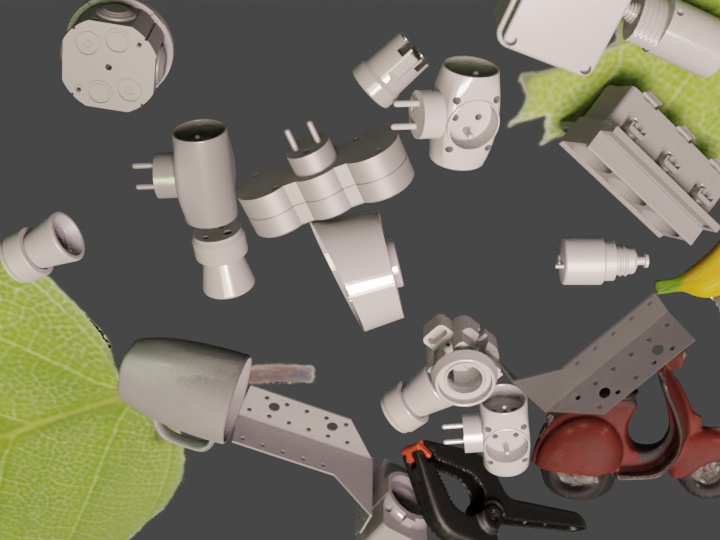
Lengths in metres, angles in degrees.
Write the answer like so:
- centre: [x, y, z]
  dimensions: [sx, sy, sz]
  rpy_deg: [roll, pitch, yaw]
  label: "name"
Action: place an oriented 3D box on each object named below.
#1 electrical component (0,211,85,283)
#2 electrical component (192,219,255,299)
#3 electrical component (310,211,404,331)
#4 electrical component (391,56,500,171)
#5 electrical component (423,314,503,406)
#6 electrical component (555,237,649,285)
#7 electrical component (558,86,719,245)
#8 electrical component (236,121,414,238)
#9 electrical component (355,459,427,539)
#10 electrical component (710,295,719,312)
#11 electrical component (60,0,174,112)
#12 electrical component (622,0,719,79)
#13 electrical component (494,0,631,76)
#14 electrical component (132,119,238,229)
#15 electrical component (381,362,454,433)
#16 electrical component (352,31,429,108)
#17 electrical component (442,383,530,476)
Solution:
- centre: [-0.265, -0.018, 0.895]
  dimensions: [0.055, 0.045, 0.045]
  rpy_deg: [-24, 119, 16]
  label: "electrical component"
- centre: [-0.114, -0.010, 0.897]
  dimensions: [0.045, 0.045, 0.055]
  rpy_deg: [-5, 122, 5]
  label: "electrical component"
- centre: [0.000, 0.000, 0.873]
  dimensions: [0.064, 0.099, 0.099]
  rpy_deg: [-14, 122, 2]
  label: "electrical component"
- centre: [0.062, -0.118, 0.818]
  dimensions: [0.079, 0.044, 0.077]
  rpy_deg: [-4, 124, -16]
  label: "electrical component"
- centre: [0.091, 0.082, 0.945]
  dimensions: [0.078, 0.057, 0.058]
  rpy_deg: [37, 116, -20]
  label: "electrical component"
- centre: [0.200, -0.008, 0.894]
  dimensions: [0.078, 0.040, 0.040]
  rpy_deg: [0, 123, 1]
  label: "electrical component"
- centre: [0.222, -0.083, 0.828]
  dimensions: [0.121, 0.079, 0.063]
  rpy_deg: [38, 86, -21]
  label: "electrical component"
- centre: [-0.034, -0.083, 0.844]
  dimensions: [0.138, 0.052, 0.073]
  rpy_deg: [-18, 120, 13]
  label: "electrical component"
- centre: [0.032, 0.230, 1.021]
  dimensions: [0.050, 0.089, 0.055]
  rpy_deg: [30, 119, -17]
  label: "electrical component"
- centre: [0.352, 0.047, 0.913]
  dimensions: [0.061, 0.061, 0.096]
  rpy_deg: [-34, 116, 21]
  label: "electrical component"
- centre: [-0.182, -0.160, 0.799]
  dimensions: [0.080, 0.051, 0.080]
  rpy_deg: [1, 123, 1]
  label: "electrical component"
- centre: [0.226, -0.175, 0.784]
  dimensions: [0.081, 0.043, 0.043]
  rpy_deg: [21, 121, -12]
  label: "electrical component"
- centre: [0.151, -0.203, 0.760]
  dimensions: [0.078, 0.057, 0.113]
  rpy_deg: [19, 121, -10]
  label: "electrical component"
- centre: [-0.141, -0.076, 0.856]
  dimensions: [0.079, 0.044, 0.077]
  rpy_deg: [-2, 123, 2]
  label: "electrical component"
- centre: [0.053, 0.116, 0.975]
  dimensions: [0.055, 0.045, 0.045]
  rpy_deg: [-37, 115, 22]
  label: "electrical component"
- centre: [0.024, -0.151, 0.808]
  dimensions: [0.046, 0.040, 0.040]
  rpy_deg: [-40, 114, 17]
  label: "electrical component"
- centre: [0.116, 0.150, 0.995]
  dimensions: [0.079, 0.044, 0.077]
  rpy_deg: [-5, 122, 4]
  label: "electrical component"
